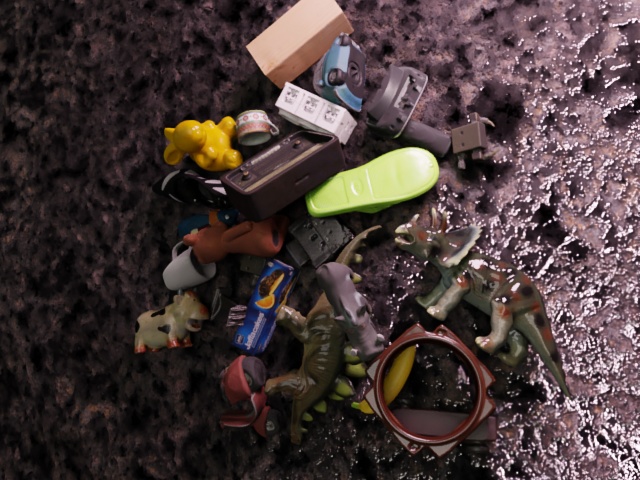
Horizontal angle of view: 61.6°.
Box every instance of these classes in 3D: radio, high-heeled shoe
[{"bbox_3d":[-0.074,-0.134,1.064,0.229,0.073,0.131,-34,37,-23],"label":"radio"},{"bbox_3d":[-0.275,-0.096,1.170,0.249,0.145,0.086,-5,117,14],"label":"high-heeled shoe"}]

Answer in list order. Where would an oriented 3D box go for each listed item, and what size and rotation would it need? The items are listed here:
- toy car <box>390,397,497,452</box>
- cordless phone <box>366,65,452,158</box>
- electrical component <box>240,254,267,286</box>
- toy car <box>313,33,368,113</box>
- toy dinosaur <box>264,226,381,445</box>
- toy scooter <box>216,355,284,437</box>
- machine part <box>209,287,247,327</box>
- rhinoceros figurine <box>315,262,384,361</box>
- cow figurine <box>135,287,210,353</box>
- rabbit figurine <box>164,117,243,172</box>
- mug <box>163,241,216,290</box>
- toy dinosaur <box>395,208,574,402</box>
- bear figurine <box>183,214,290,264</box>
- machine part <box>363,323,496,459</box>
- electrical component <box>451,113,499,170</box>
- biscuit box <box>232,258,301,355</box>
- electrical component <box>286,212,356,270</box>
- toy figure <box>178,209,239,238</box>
[{"bbox_3d":[0.226,0.346,1.005,0.202,0.053,0.089,-2,63,17],"label":"toy car"},{"bbox_3d":[0.197,-0.258,1.083,0.184,0.088,0.146,27,92,8],"label":"cordless phone"},{"bbox_3d":[-0.146,0.053,1.182,0.063,0.021,0.094,13,89,20],"label":"electrical component"},{"bbox_3d":[0.035,-0.344,1.127,0.103,0.109,0.161,-7,72,36],"label":"toy car"},{"bbox_3d":[0.012,0.191,1.074,0.199,0.105,0.471,11,94,10],"label":"toy dinosaur"},{"bbox_3d":[-0.164,0.334,1.121,0.135,0.075,0.183,-18,97,17],"label":"toy scooter"},{"bbox_3d":[-0.202,0.147,1.152,0.139,0.039,0.084,20,84,57],"label":"machine part"},{"bbox_3d":[0.057,0.126,0.974,0.073,0.112,0.190,-26,73,-1],"label":"rhinoceros figurine"},{"bbox_3d":[-0.327,0.178,1.193,0.195,0.085,0.127,-16,78,26],"label":"cow figurine"},{"bbox_3d":[-0.267,-0.219,1.177,0.163,0.173,0.121,1,88,14],"label":"rabbit figurine"},{"bbox_3d":[-0.305,0.060,1.205,0.107,0.081,0.109,-31,80,22],"label":"mug"},{"bbox_3d":[0.314,0.097,0.977,0.405,0.131,0.192,33,95,13],"label":"toy dinosaur"},{"bbox_3d":[-0.176,-0.014,1.132,0.196,0.120,0.132,-2,55,21],"label":"bear figurine"},{"bbox_3d":[0.194,0.265,0.959,0.201,0.087,0.202,-41,68,-3],"label":"machine part"},{"bbox_3d":[0.302,-0.193,1.050,0.078,0.045,0.102,-20,73,45],"label":"electrical component"},{"bbox_3d":[-0.115,0.142,1.141,0.063,0.059,0.202,23,92,20],"label":"biscuit box"},{"bbox_3d":[-0.002,-0.003,1.122,0.134,0.058,0.115,-41,71,10],"label":"electrical component"},{"bbox_3d":[-0.245,-0.040,1.207,0.155,0.057,0.064,-14,62,19],"label":"toy figure"}]
